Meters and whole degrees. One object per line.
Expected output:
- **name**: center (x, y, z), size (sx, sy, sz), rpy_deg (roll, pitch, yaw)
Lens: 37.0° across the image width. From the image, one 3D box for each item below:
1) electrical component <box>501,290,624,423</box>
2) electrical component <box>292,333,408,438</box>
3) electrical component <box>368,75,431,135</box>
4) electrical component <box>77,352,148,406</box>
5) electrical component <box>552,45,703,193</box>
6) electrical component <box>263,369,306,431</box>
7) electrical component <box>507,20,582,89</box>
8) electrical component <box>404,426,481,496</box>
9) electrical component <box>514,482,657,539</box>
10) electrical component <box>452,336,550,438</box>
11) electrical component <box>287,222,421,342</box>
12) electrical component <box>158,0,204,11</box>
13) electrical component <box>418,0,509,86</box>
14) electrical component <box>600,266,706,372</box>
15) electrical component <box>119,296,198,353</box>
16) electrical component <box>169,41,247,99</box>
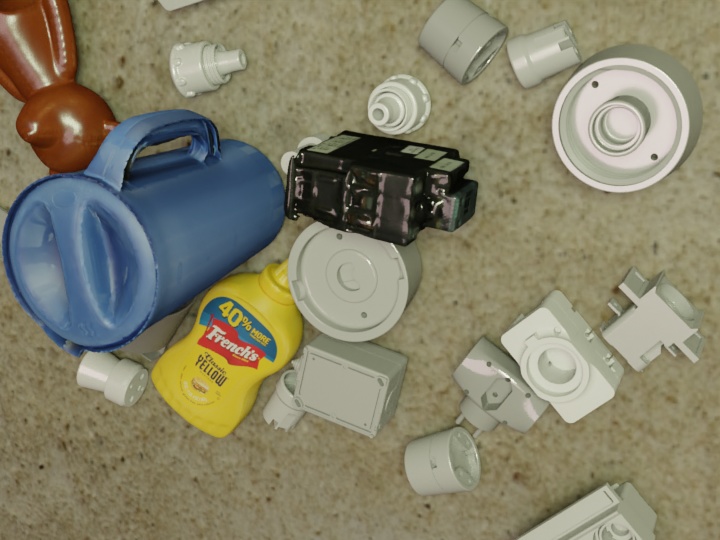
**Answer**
- **electrical component**: center (0.163, 0.070, 0.864), size (0.050, 0.056, 0.089), rpy_deg (-40, 88, 28)
- **electrical component**: center (-0.013, 0.094, 0.944), size (0.096, 0.061, 0.061), rpy_deg (20, 113, 17)
- **electrical component**: center (0.026, -0.129, 0.857), size (0.048, 0.062, 0.048), rpy_deg (7, 110, 21)
- **electrical component**: center (-0.243, 0.104, 1.056), size (0.055, 0.045, 0.045), rpy_deg (23, 114, 15)
- **electrical component**: center (0.194, -0.108, 0.791), size (0.108, 0.060, 0.108), rpy_deg (7, 109, 21)
- **electrical component**: center (-0.064, 0.121, 0.988), size (0.040, 0.040, 0.046), rpy_deg (39, 122, 8)
- **electrical component**: center (0.139, -0.163, 0.811), size (0.046, 0.040, 0.040), rpy_deg (-20, 98, 22)
- **electrical component**: center (0.071, 0.168, 0.936), size (0.047, 0.055, 0.055), rpy_deg (-18, 98, 31)
- **electrical component**: center (0.187, 0.233, 0.901), size (0.121, 0.063, 0.078), rpy_deg (-40, 88, 28)
- **electrical component**: center (0.111, 0.109, 0.906), size (0.077, 0.043, 0.079), rpy_deg (39, 117, 8)
- **electrical component**: center (0.000, 0.000, 0.909), size (0.108, 0.060, 0.108), rpy_deg (7, 109, 21)
- **electrical component**: center (-0.140, -0.267, 0.870), size (0.100, 0.048, 0.099), rpy_deg (-10, 142, 25)
- **electrical component**: center (0.078, -0.178, 0.824), size (0.047, 0.055, 0.055), rpy_deg (41, 117, 11)
- **electrical component**: center (0.227, 0.041, 0.837), size (0.081, 0.042, 0.064), rpy_deg (46, 121, 5)
- **electrical component**: center (-0.205, 0.027, 0.988), size (0.099, 0.099, 0.064), rpy_deg (35, 123, 10)
- **electrical component**: center (-0.129, -0.175, 0.920), size (0.062, 0.048, 0.048), rpy_deg (-7, 103, 18)
